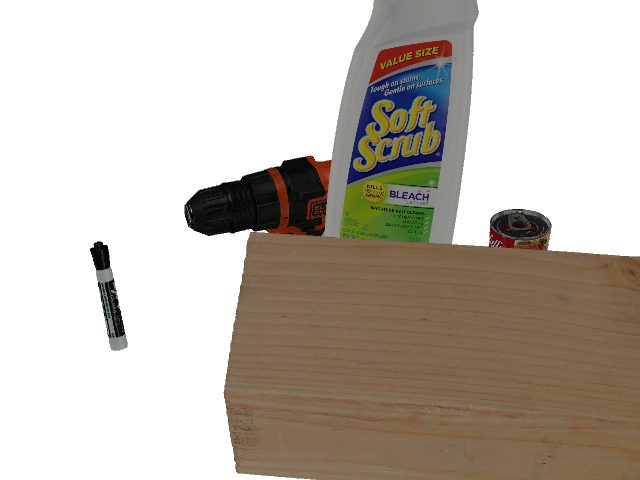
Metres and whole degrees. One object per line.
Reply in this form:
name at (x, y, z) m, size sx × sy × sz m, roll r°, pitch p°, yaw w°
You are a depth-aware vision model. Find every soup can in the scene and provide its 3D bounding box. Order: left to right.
soup can at (0.225, 0.024, 1.217) m, size 0.068 × 0.102 × 0.068 m, roll -1°, pitch 30°, yaw 1°

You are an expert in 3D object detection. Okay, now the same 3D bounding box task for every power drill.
power drill at (-0.031, 0.011, 0.954) m, size 0.184 × 0.188 × 0.057 m, roll -11°, pitch 47°, yaw -17°

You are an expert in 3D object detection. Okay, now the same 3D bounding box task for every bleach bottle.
bleach bottle at (0.054, -0.097, 0.751) m, size 0.102 × 0.251 × 0.068 m, roll 6°, pitch 24°, yaw 8°

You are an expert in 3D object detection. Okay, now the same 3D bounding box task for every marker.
marker at (-0.226, 0.059, 1.139) m, size 0.020 × 0.121 × 0.020 m, roll -7°, pitch 18°, yaw 2°

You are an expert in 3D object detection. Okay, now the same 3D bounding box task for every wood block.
wood block at (0.064, 0.062, 0.512) m, size 0.206 × 0.091 × 0.090 m, roll 4°, pitch -37°, yaw 4°
